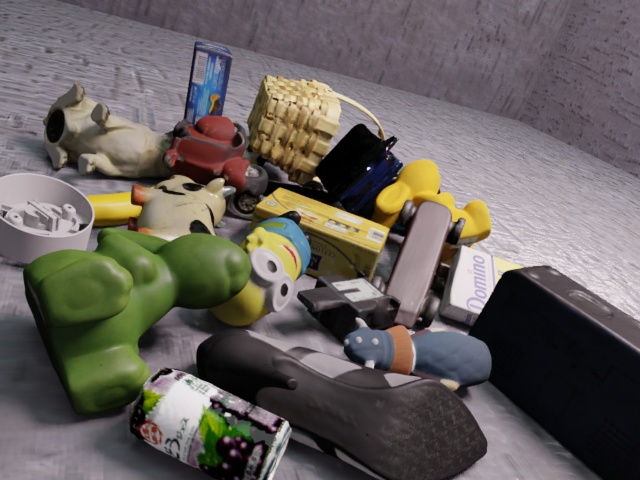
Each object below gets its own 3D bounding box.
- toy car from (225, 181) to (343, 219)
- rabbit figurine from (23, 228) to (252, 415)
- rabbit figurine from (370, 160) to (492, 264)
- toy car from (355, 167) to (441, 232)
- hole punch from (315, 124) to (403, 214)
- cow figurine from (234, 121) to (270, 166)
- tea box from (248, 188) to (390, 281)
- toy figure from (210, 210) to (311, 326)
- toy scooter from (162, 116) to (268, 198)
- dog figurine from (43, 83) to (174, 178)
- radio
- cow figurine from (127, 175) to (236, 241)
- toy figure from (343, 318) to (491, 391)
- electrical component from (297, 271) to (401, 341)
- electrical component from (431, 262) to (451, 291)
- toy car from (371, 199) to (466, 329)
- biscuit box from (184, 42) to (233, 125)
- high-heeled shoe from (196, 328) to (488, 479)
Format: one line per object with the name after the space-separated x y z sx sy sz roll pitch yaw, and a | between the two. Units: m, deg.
-0.061 -0.060 0.821 0.202 0.056 0.074 7 32 -21 | toy car
-0.146 0.047 0.456 0.170 0.121 0.159 -19 19 -32 | rabbit figurine
0.158 -0.045 0.834 0.162 0.121 0.173 -10 65 -4 | rabbit figurine
0.123 -0.076 0.931 0.161 0.109 0.103 23 -3 -13 | toy car
0.068 -0.096 0.807 0.092 0.142 0.116 41 12 -32 | hole punch
-0.131 -0.147 0.951 0.098 0.068 0.167 23 24 -14 | cow figurine
-0.001 -0.002 0.717 0.170 0.068 0.098 21 23 9 | tea box
-0.060 0.029 0.588 0.082 0.089 0.180 42 23 -8 | toy figure
-0.159 -0.122 0.746 0.135 0.075 0.184 5 33 -31 | toy scooter
-0.294 -0.145 0.813 0.173 0.121 0.190 36 15 29 | dog figurine
0.265 0.130 0.537 0.073 0.131 0.230 -5 32 -38 | radio
-0.157 -0.020 0.628 0.127 0.085 0.195 8 28 -24 | cow figurine
0.094 0.118 0.538 0.154 0.057 0.064 7 20 -12 | toy figure
0.024 0.075 0.591 0.119 0.047 0.075 -9 34 -45 | electrical component
0.203 0.061 0.759 0.102 0.045 0.078 19 -5 -4 | electrical component
0.124 0.029 0.693 0.089 0.053 0.202 20 56 8 | toy car
-0.191 -0.215 0.881 0.059 0.202 0.063 9 24 -16 | biscuit box
0.015 0.140 0.460 0.248 0.086 0.145 29 -19 -26 | high-heeled shoe
